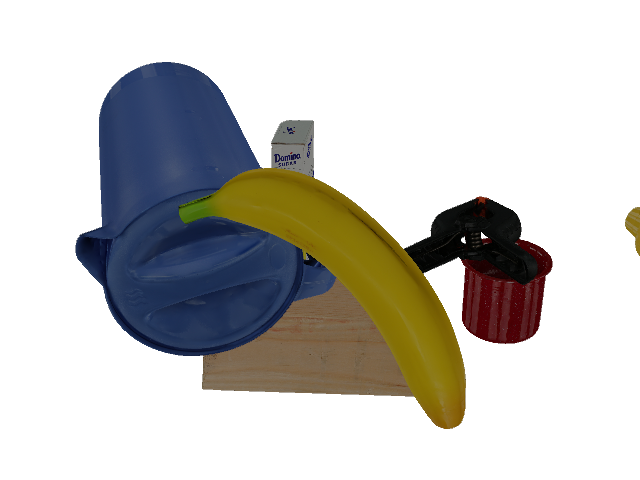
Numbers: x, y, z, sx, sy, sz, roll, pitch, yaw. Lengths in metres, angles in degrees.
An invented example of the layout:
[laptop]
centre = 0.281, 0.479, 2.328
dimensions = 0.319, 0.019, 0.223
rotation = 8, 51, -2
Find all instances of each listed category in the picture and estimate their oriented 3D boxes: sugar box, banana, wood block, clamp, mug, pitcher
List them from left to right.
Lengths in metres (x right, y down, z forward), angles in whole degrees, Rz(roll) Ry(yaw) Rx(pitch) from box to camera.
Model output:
[pitcher]
centre = -0.092, -0.036, 0.794
dimensions = 0.145, 0.149, 0.243
rotation = -31, 35, 6
[sugar box]
centre = -0.032, -0.045, 1.250
dimensions = 0.048, 0.176, 0.093
rotation = 0, 22, 6
[wood block]
centre = -0.007, 0.086, 1.018
dimensions = 0.206, 0.090, 0.091
rotation = 3, 29, -5
[banana]
centre = 0.017, 0.020, 0.586
dimensions = 0.198, 0.070, 0.037
rotation = 40, 33, 1
[clamp]
centre = 0.139, 0.001, 0.916
dimensions = 0.120, 0.039, 0.171
rotation = 9, 25, 22
[mug]
centre = 0.188, 0.048, 1.119
dimensions = 0.093, 0.081, 0.117
rotation = -5, 29, -8

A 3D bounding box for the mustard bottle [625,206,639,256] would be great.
[mustard bottle]
centre = 0.260, 0.024, 0.647
dimensions = 0.096, 0.058, 0.192
rotation = -22, 34, -23
